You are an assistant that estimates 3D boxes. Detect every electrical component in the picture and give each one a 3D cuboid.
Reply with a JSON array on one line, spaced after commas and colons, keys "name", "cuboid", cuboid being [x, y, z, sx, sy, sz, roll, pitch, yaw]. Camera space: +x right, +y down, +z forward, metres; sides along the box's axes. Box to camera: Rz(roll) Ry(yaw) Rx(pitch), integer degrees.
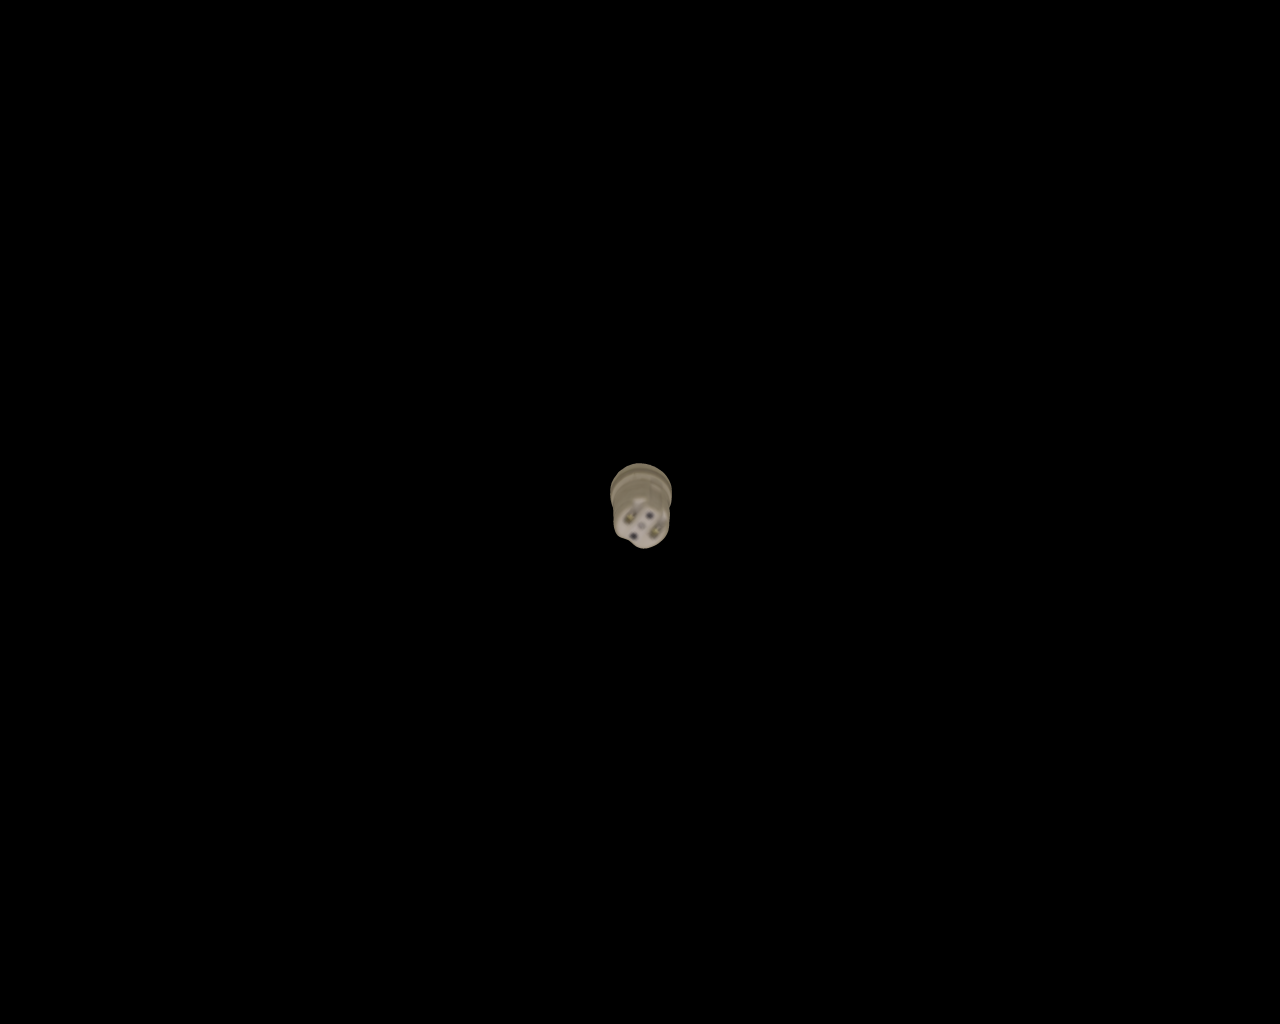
[{"name": "electrical component", "cuboid": [0.001, -0.003, 0.650, 0.040, 0.040, 0.046, 0, 31, 0]}]
